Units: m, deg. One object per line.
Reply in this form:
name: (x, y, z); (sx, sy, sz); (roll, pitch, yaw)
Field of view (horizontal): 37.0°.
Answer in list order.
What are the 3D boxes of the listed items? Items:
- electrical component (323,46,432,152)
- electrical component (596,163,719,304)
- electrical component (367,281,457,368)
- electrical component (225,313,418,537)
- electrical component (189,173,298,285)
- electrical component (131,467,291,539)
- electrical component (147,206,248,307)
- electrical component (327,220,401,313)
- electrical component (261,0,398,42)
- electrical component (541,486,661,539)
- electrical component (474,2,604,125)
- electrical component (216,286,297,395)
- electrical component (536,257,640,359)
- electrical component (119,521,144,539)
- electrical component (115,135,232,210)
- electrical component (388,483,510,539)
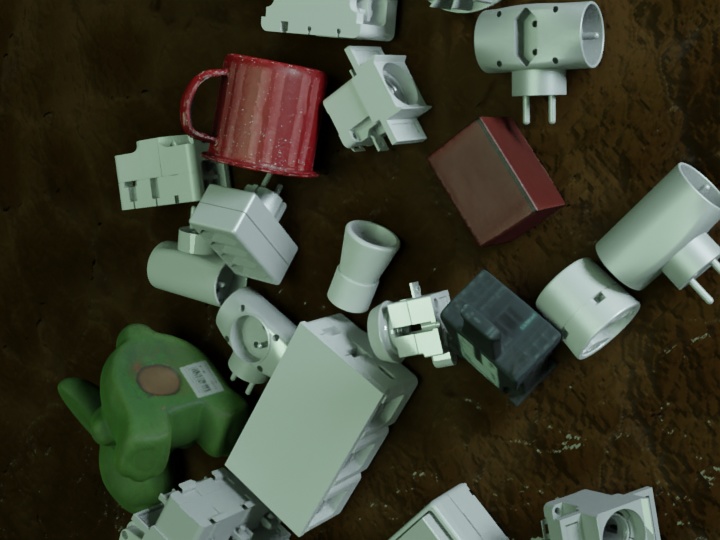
electrical component: (0.010, -0.124, 0.804); (0.064, 0.042, 0.081); (-32, 79, 34)
electrical component: (0.206, -0.014, 0.692); (0.079, 0.043, 0.077); (51, 120, 16)
electrical component: (0.039, 0.043, 0.809); (0.055, 0.048, 0.066); (-13, 90, 26)
electrical component: (-0.030, 0.121, 0.855); (0.089, 0.062, 0.150); (39, 116, 22)
electrical component: (-0.084, -0.043, 0.864); (0.047, 0.083, 0.075); (14, 66, 31)
electrical component: (-0.115, 0.202, 0.887); (0.079, 0.121, 0.063); (38, 113, 23)
electrical component: (-0.137, -0.014, 0.915); (0.077, 0.044, 0.079); (14, 105, 31)
electrical component: (0.000, 0.000, 0.831); (0.044, 0.044, 0.065); (34, 119, 25)
electrical component: (-0.020, -0.199, 0.804); (0.089, 0.056, 0.050); (12, 104, 31)
electrical component: (0.162, 0.177, 0.733); (0.064, 0.081, 0.042); (-6, 94, 63)
electrical component: (0.121, -0.138, 0.728); (0.077, 0.043, 0.079); (4, 99, 33)
electrical component: (-0.085, 0.067, 0.894); (0.077, 0.044, 0.079); (39, 116, 23)
electrical component: (0.153, 0.025, 0.727); (0.047, 0.055, 0.055); (50, 120, 22)
electrical component: (-0.165, 0.277, 0.970); (0.113, 0.057, 0.078); (26, 111, 27)
electrical component: (-0.159, -0.084, 0.915); (0.089, 0.050, 0.055); (-4, 95, 34)
electrical component: (0.055, 0.218, 0.815); (0.061, 0.061, 0.096); (51, 120, 16)
